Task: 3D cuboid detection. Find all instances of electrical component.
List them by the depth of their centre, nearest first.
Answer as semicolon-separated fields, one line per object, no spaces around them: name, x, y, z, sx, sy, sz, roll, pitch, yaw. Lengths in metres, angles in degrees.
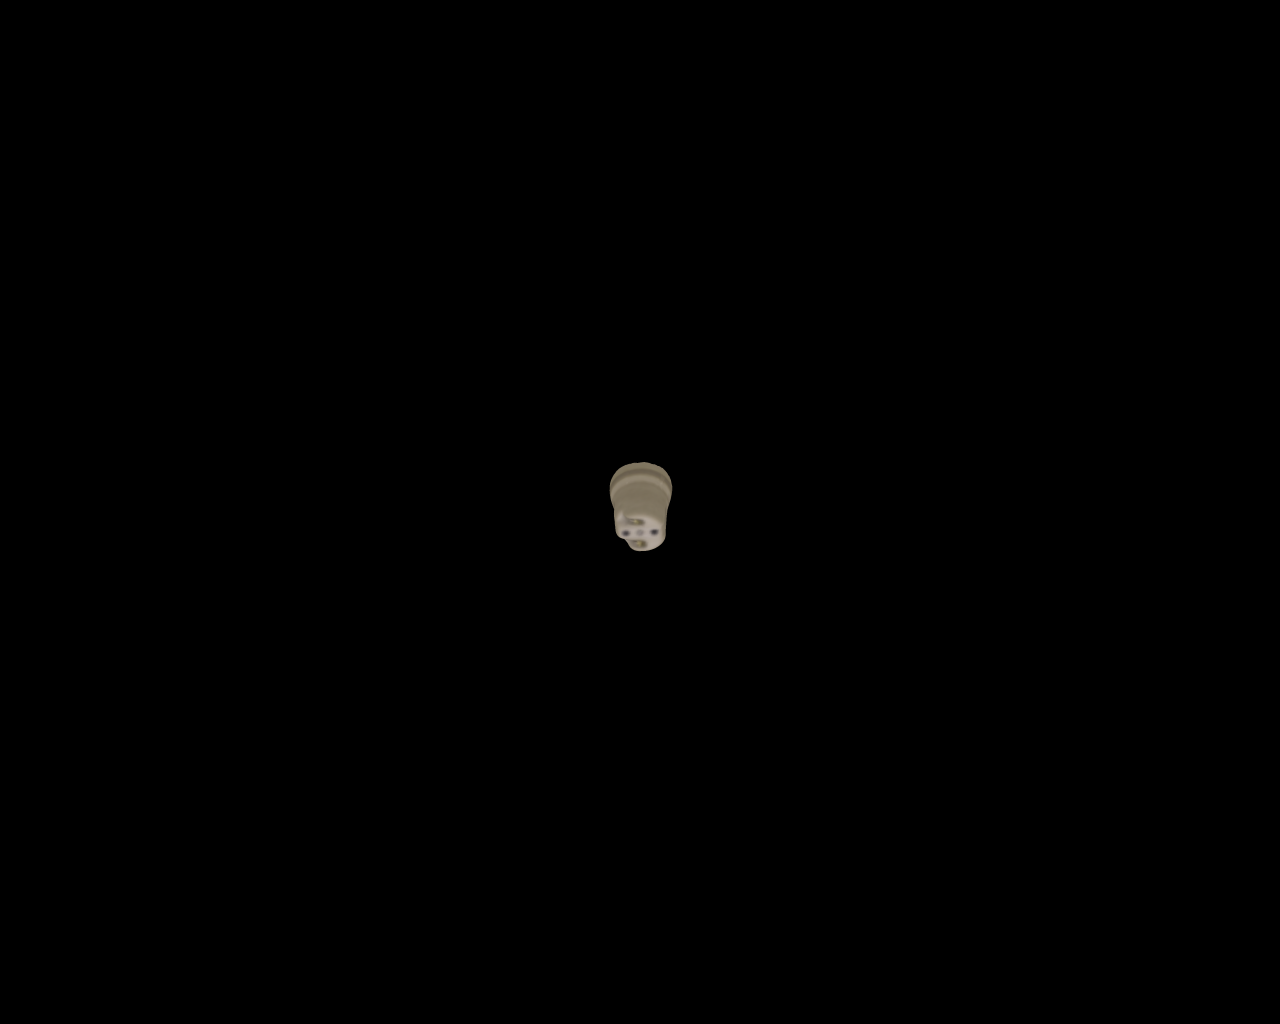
electrical component;0.001;-0.003;0.650;0.040;0.040;0.046;0;43;0
